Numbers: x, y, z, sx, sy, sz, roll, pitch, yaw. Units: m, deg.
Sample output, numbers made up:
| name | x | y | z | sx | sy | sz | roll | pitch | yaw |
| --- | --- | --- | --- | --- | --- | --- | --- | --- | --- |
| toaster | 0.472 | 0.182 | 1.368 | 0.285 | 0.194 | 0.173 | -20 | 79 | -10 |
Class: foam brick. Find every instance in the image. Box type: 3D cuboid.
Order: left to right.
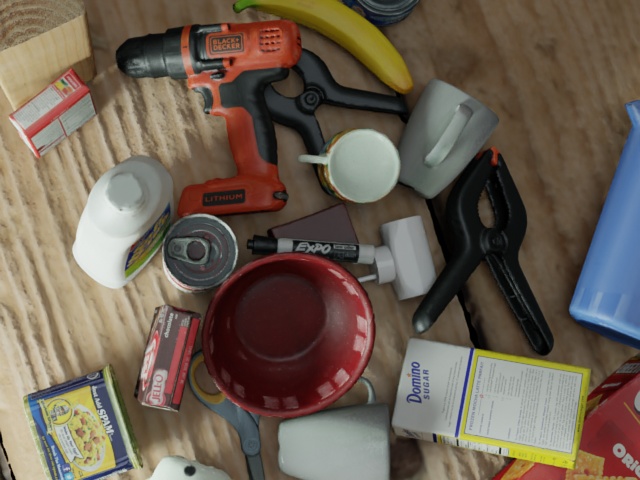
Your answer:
| name | x | y | z | sx | sy | sz | roll | pitch | yaw |
| --- | --- | --- | --- | --- | --- | --- | --- | --- | --- |
| foam brick | -0.007 | 0.001 | 1.044 | 0.078 | 0.051 | 0.053 | -20 | 91 | -10 |

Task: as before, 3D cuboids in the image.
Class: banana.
| name | x | y | z | sx | sy | sz | roll | pitch | yaw |
| --- | --- | --- | --- | --- | --- | --- | --- | --- | --- |
| banana | 0.010 | -0.211 | 1.073 | 0.197 | 0.037 | 0.069 | 23 | 66 | -9 |

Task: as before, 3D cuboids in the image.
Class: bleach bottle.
| name | x | y | z | sx | sy | sz | roll | pitch | yaw |
| --- | --- | --- | --- | --- | --- | --- | --- | --- | --- |
| bleach bottle | -0.171 | -0.017 | 0.920 | 0.068 | 0.251 | 0.102 | 41 | 80 | -3 |

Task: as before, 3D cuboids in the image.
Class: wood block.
| name | x | y | z | sx | sy | sz | roll | pitch | yaw |
| --- | --- | --- | --- | --- | --- | --- | --- | --- | --- |
| wood block | -0.260 | -0.192 | 0.948 | 0.090 | 0.206 | 0.091 | -27 | 89 | -11 |

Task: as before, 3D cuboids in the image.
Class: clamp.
| name | x | y | z | sx | sy | sz | roll | pitch | yaw |
| --- | --- | --- | --- | --- | --- | --- | --- | --- | --- |
| clamp | 0.001 | -0.142 | 1.067 | 0.120 | 0.039 | 0.171 | -42 | 95 | -10 |
| clamp | 0.157 | 0.009 | 1.058 | 0.164 | 0.036 | 0.210 | 5 | 76 | -30 |

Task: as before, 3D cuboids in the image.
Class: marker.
| name | x | y | z | sx | sy | sz | roll | pitch | yaw |
| --- | --- | --- | --- | --- | --- | --- | --- | --- | --- |
| marker | -0.009 | 0.009 | 1.006 | 0.121 | 0.020 | 0.020 | 5 | 83 | -9 |

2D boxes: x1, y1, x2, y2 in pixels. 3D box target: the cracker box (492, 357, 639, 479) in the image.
| name | x | y | z | sx | sy | sz | roll | pitch | yaw |
| --- | --- | --- | --- | --- | --- | --- | --- | --- | --- |
| cracker box | 0.297 | 0.243 | 1.055 | 0.213 | 0.072 | 0.164 | -37 | 90 | -11 |

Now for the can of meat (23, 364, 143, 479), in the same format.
| name | x | y | z | sx | sy | sz | roll | pitch | yaw |
| --- | --- | --- | --- | --- | --- | --- | --- | --- | --- |
| can of meat | -0.220 | 0.177 | 0.991 | 0.084 | 0.057 | 0.102 | -18 | 87 | -9 |

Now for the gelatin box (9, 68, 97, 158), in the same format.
| name | x | y | z | sx | sy | sz | roll | pitch | yaw |
| --- | --- | --- | --- | --- | --- | --- | --- | --- | --- |
| gelatin box | -0.249 | -0.118 | 1.001 | 0.073 | 0.089 | 0.030 | -40 | 89 | -11 |

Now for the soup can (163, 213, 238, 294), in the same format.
| name | x | y | z | sx | sy | sz | roll | pitch | yaw |
| --- | --- | --- | --- | --- | --- | --- | --- | --- | --- |
| soup can | -0.114 | 0.015 | 1.001 | 0.068 | 0.102 | 0.068 | 1 | 84 | -9 |

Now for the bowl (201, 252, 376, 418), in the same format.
| name | x | y | z | sx | sy | sz | roll | pitch | yaw |
| --- | --- | --- | --- | --- | --- | --- | --- | --- | --- |
| bowl | -0.032 | 0.081 | 0.995 | 0.162 | 0.055 | 0.162 | -3 | 106 | -10 |

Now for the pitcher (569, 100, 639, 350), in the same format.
| name | x | y | z | sx | sy | sz | roll | pitch | yaw |
| --- | --- | --- | --- | --- | --- | --- | --- | --- | --- |
| pitcher | 0.351 | -0.011 | 1.066 | 0.149 | 0.144 | 0.243 | 20 | 84 | 32 |

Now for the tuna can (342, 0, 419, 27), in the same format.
| name | x | y | z | sx | sy | sz | roll | pitch | yaw |
| --- | --- | --- | --- | --- | --- | --- | --- | --- | --- |
| tuna can | 0.064 | -0.265 | 1.092 | 0.086 | 0.034 | 0.086 | 1 | 83 | -10 |

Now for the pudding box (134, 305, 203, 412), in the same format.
| name | x | y | z | sx | sy | sz | roll | pitch | yaw |
| --- | --- | --- | --- | --- | --- | --- | --- | --- | --- |
| pudding box | -0.141 | 0.108 | 0.981 | 0.039 | 0.114 | 0.090 | 15 | 82 | -10 |

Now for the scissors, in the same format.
| name | x | y | z | sx | sy | sz | roll | pitch | yaw |
| --- | --- | --- | --- | --- | --- | --- | --- | --- | --- |
| scissors | -0.086 | 0.189 | 1.031 | 0.096 | 0.016 | 0.202 | 6 | 83 | -7 |

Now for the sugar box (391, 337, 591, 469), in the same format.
| name | x | y | z | sx | sy | sz | roll | pitch | yaw |
| --- | --- | --- | --- | --- | --- | --- | --- | --- | --- |
| sugar box | 0.163 | 0.156 | 1.024 | 0.176 | 0.048 | 0.093 | 9 | 67 | 15 |

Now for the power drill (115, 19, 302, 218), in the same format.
| name | x | y | z | sx | sy | sz | roll | pitch | yaw |
| --- | --- | --- | --- | --- | --- | --- | --- | --- | --- |
| power drill | -0.105 | -0.115 | 1.026 | 0.184 | 0.057 | 0.187 | -4 | 90 | 13 |
